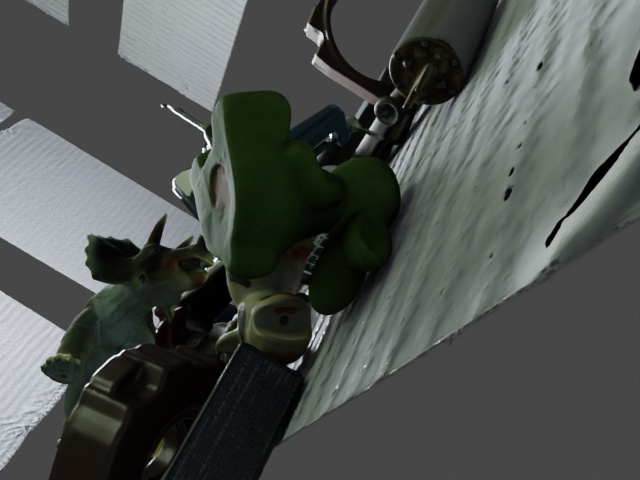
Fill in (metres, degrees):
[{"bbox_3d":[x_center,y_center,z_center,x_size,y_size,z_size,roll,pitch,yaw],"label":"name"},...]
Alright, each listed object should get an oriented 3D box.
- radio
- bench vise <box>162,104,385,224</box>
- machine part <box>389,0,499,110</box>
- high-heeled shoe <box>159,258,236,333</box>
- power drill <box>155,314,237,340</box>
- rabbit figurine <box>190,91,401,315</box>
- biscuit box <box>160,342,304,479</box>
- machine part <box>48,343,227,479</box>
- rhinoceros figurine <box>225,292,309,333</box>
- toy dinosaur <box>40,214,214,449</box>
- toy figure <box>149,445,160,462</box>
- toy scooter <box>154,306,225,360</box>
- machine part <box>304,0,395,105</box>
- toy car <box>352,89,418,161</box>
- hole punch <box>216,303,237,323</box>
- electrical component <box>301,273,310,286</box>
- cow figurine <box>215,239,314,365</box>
[{"bbox_3d":[0.095,-0.198,0.926,0.131,0.073,0.230,-54,8,38],"label":"radio"},{"bbox_3d":[-0.050,-0.093,0.645,0.240,0.129,0.223,-38,-40,-13],"label":"bench vise"},{"bbox_3d":[0.134,-0.220,0.562,0.243,0.079,0.079,-60,4,-33],"label":"machine part"},{"bbox_3d":[-0.153,0.055,0.805,0.249,0.086,0.145,-17,43,41],"label":"high-heeled shoe"},{"bbox_3d":[-0.165,0.141,0.874,0.232,0.208,0.085,-69,-26,-19],"label":"power drill"},{"bbox_3d":[0.001,-0.031,0.427,0.121,0.170,0.159,-58,45,45],"label":"rabbit figurine"},{"bbox_3d":[-0.082,0.176,0.388,0.203,0.063,0.059,-61,4,-33],"label":"biscuit box"},{"bbox_3d":[-0.132,0.171,0.439,0.179,0.056,0.179,-32,-53,-56],"label":"machine part"},{"bbox_3d":[-0.061,0.098,0.703,0.112,0.073,0.190,-49,1,-7],"label":"rhinoceros figurine"},{"bbox_3d":[-0.247,0.134,0.655,0.192,0.131,0.404,-87,21,-45],"label":"toy dinosaur"},{"bbox_3d":[-0.151,0.230,0.639,0.180,0.089,0.082,-61,-2,14],"label":"toy figure"},{"bbox_3d":[-0.175,0.151,0.741,0.075,0.184,0.135,-48,-32,-40],"label":"toy scooter"},{"bbox_3d":[0.096,-0.304,0.762,0.201,0.201,0.087,-58,8,6],"label":"machine part"},{"bbox_3d":[0.088,-0.143,0.728,0.089,0.053,0.202,-41,-8,-35],"label":"toy car"},{"bbox_3d":[-0.167,0.179,0.978,0.092,0.142,0.116,-55,-7,4],"label":"hole punch"},{"bbox_3d":[-0.002,-0.002,0.756,0.115,0.058,0.134,-62,5,-16],"label":"electrical component"},{"bbox_3d":[-0.058,0.039,0.517,0.195,0.085,0.127,-115,37,-48],"label":"cow figurine"}]
